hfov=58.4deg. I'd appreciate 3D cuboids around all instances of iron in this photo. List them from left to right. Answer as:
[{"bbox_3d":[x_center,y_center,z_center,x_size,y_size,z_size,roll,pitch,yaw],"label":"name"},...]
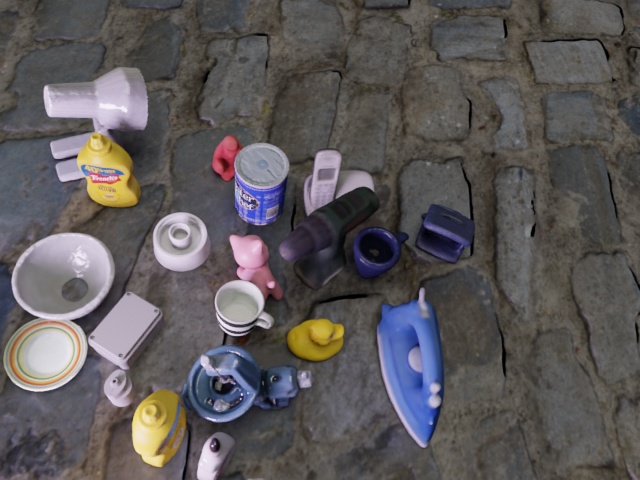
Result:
[{"bbox_3d":[0.178,0.215,0.994,0.119,0.141,0.258,-2,62,-9],"label":"iron"}]

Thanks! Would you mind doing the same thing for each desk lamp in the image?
[{"bbox_3d":[-0.428,-0.227,1.101,0.203,0.213,0.118,-18,65,-17],"label":"desk lamp"}]

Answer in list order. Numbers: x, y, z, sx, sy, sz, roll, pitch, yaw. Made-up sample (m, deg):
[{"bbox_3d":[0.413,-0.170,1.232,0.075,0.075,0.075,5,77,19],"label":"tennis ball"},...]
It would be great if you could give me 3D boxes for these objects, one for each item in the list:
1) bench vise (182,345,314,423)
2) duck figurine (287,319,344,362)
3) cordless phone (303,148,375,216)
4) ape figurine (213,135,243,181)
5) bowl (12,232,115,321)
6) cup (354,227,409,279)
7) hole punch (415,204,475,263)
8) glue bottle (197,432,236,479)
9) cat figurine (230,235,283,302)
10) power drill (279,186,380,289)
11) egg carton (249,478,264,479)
[{"bbox_3d":[-0.117,0.208,0.907,0.208,0.220,0.121,-18,65,-17],"label":"bench vise"},{"bbox_3d":[-0.005,0.170,1.022,0.104,0.086,0.077,-1,62,-9],"label":"duck figurine"},{"bbox_3d":[0.044,-0.113,1.128,0.148,0.185,0.094,-8,63,-13],"label":"cordless phone"},{"bbox_3d":[-0.186,-0.180,1.183,0.078,0.092,0.076,-12,64,-15],"label":"ape figurine"},{"bbox_3d":[-0.444,0.074,1.013,0.167,0.075,0.167,4,61,-7],"label":"bowl"},{"bbox_3d":[0.114,0.028,1.114,0.118,0.095,0.091,-24,68,-20],"label":"cup"},{"bbox_3d":[0.258,-0.026,1.168,0.108,0.091,0.101,24,61,5],"label":"hole punch"},{"bbox_3d":[-0.158,0.323,0.864,0.037,0.173,0.078,23,61,5],"label":"glue bottle"},{"bbox_3d":[-0.116,0.046,1.055,0.067,0.118,0.127,-26,68,-21],"label":"cat figurine"},{"bbox_3d":[0.010,0.004,1.046,0.075,0.208,0.230,43,64,15],"label":"power drill"},{"bbox_3d":[-0.111,0.445,0.864,0.107,0.069,0.150,-9,63,-14],"label":"egg carton"}]
